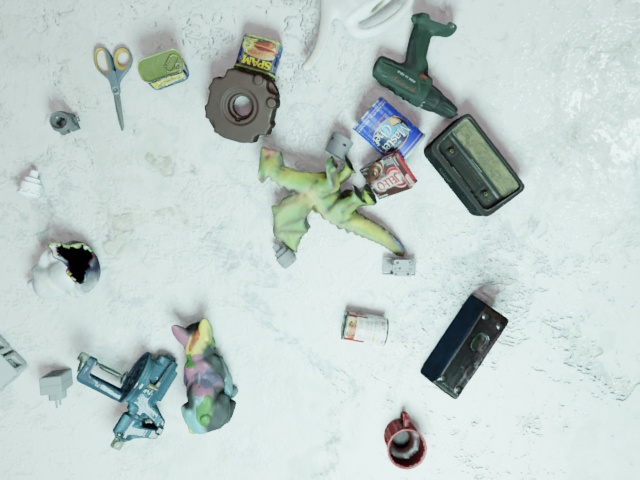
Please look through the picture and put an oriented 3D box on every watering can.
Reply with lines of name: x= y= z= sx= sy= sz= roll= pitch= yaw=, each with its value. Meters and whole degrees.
watering can: x=0.058 y=-0.565 z=1.208 sx=0.348 sy=0.104 sz=0.224 roll=-33 pitch=90 yaw=-3

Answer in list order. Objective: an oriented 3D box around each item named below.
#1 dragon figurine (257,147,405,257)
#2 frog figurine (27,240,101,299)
dragon figurine: x=0.004 y=-0.061 z=1.211 sx=0.241 sy=0.124 sz=0.406 roll=-30 pitch=109 yaw=17
frog figurine: x=-0.583 y=0.080 z=1.177 sx=0.136 sy=0.125 sz=0.157 roll=42 pitch=124 yaw=-11
